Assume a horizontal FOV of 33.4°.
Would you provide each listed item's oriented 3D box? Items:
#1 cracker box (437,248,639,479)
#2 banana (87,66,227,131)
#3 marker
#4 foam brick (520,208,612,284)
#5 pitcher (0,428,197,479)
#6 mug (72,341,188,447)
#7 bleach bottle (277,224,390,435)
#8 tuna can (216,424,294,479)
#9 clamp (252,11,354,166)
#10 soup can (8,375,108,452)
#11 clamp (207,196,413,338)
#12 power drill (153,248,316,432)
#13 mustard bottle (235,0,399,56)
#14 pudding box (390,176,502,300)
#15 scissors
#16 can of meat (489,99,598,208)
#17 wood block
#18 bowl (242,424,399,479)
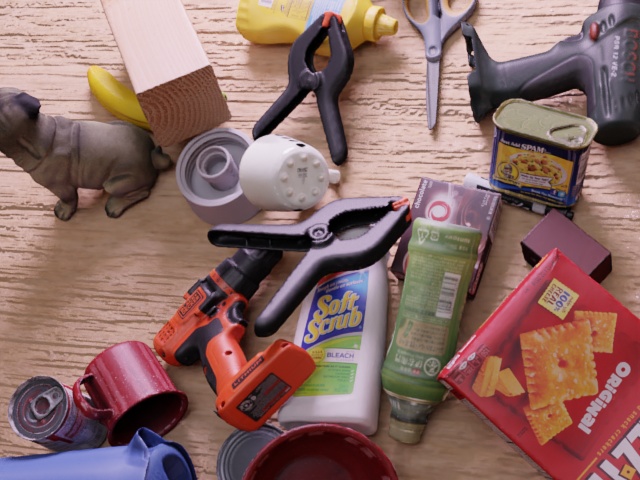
[{"bbox_3d":[0.241,0.139,0.987,0.214,0.072,0.164,42,86,9],"label":"cracker box"},{"bbox_3d":[-0.211,-0.166,1.297,0.198,0.037,0.069,15,53,19],"label":"banana"},{"bbox_3d":[0.210,-0.044,1.130,0.121,0.020,0.020,21,76,23],"label":"marker"},{"bbox_3d":[0.248,0.016,1.076,0.051,0.053,0.078,-45,63,-4],"label":"foam brick"},{"bbox_3d":[-0.252,0.286,1.084,0.243,0.145,0.149,-6,55,18],"label":"pitcher"},{"bbox_3d":[-0.208,0.162,1.123,0.082,0.117,0.093,52,126,31],"label":"mug"},{"bbox_3d":[0.020,0.075,1.116,0.103,0.068,0.251,-3,65,19],"label":"bleach bottle"},{"bbox_3d":[-0.061,0.232,1.091,0.086,0.033,0.086,-6,68,14],"label":"tuna can"},{"bbox_3d":[-0.016,-0.175,1.218,0.120,0.039,0.171,8,91,17],"label":"clamp"},{"bbox_3d":[-0.275,0.189,1.134,0.068,0.102,0.068,-6,67,14],"label":"soup can"},{"bbox_3d":[-0.007,0.001,1.094,0.209,0.036,0.165,-27,46,-14],"label":"clamp"},{"bbox_3d":[-0.078,0.093,1.105,0.184,0.057,0.188,-48,38,4],"label":"power drill"},{"bbox_3d":[0.001,-0.268,1.259,0.192,0.058,0.096,15,76,22],"label":"mustard bottle"},{"bbox_3d":[0.135,-0.002,1.124,0.090,0.039,0.113,15,74,21],"label":"pudding box"},{"bbox_3d":[0.147,-0.225,1.223,0.096,0.016,0.202,-16,65,10],"label":"scissors"},{"bbox_3d":[0.226,-0.087,1.098,0.102,0.084,0.057,19,44,21],"label":"can of meat"},{"bbox_3d":[-0.183,-0.217,1.247,0.091,0.090,0.206,-24,50,-3],"label":"wood block"},{"bbox_3d":[-0.003,0.257,1.032,0.162,0.055,0.162,1,86,-9],"label":"bowl"}]
